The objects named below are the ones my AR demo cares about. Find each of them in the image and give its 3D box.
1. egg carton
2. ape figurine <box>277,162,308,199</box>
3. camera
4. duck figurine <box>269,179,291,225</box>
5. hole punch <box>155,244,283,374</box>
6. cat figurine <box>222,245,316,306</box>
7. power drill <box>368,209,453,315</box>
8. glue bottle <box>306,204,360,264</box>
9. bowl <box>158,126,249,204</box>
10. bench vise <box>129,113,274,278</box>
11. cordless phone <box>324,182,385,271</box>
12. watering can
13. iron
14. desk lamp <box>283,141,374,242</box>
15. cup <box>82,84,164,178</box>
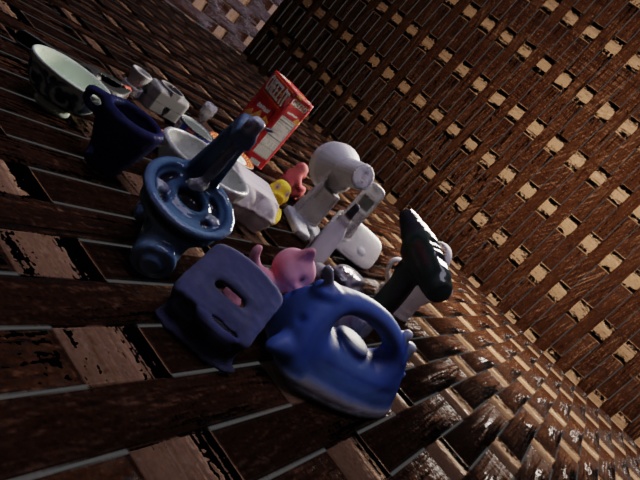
[{"bbox_3d":[-0.137,-0.081,1.059,0.108,0.069,0.150,33,16,-33],"label":"egg carton"},{"bbox_3d":[-0.064,-0.157,1.461,0.077,0.092,0.076,50,15,32],"label":"ape figurine"},{"bbox_3d":[0.041,0.100,0.926,0.143,0.100,0.137,47,14,22],"label":"camera"},{"bbox_3d":[-0.094,-0.086,1.163,0.078,0.086,0.104,38,14,-17],"label":"duck figurine"},{"bbox_3d":[-0.104,0.071,0.623,0.109,0.091,0.101,41,13,-4],"label":"hole punch"},{"bbox_3d":[-0.059,0.043,0.782,0.128,0.117,0.067,29,18,-45],"label":"cat figurine"},{"bbox_3d":[0.156,0.066,1.128,0.076,0.208,0.229,32,17,-37],"label":"power drill"},{"bbox_3d":[0.009,0.004,0.982,0.037,0.173,0.078,39,13,-11],"label":"glue bottle"},{"bbox_3d":[-0.202,-0.104,0.935,0.168,0.074,0.167,39,13,-11],"label":"bowl"},{"bbox_3d":[-0.152,-0.082,0.689,0.122,0.219,0.207,31,17,-40],"label":"bench vise"},{"bbox_3d":[0.108,-0.034,1.356,0.148,0.185,0.094,39,13,-14],"label":"cordless phone"},{"bbox_3d":[0.227,0.086,1.298,0.174,0.194,0.100,28,19,-47],"label":"watering can"},{"bbox_3d":[0.045,0.135,0.739,0.259,0.141,0.118,34,15,-31],"label":"iron"},{"bbox_3d":[0.024,-0.107,1.285,0.118,0.213,0.203,35,15,-29],"label":"desk lamp"},{"bbox_3d":[-0.284,-0.141,0.772,0.118,0.095,0.091,40,13,-10],"label":"cup"}]
